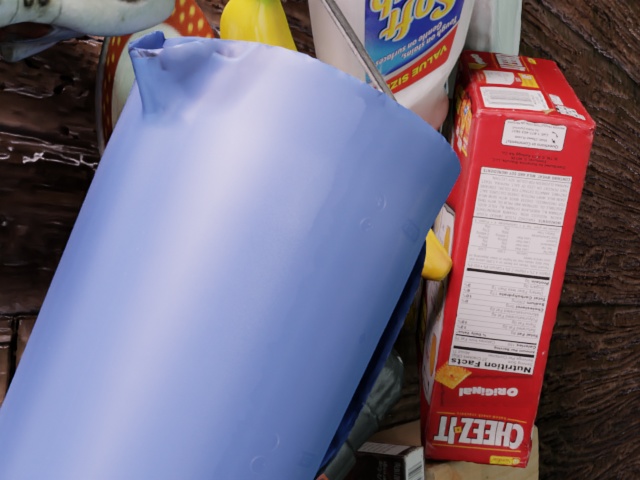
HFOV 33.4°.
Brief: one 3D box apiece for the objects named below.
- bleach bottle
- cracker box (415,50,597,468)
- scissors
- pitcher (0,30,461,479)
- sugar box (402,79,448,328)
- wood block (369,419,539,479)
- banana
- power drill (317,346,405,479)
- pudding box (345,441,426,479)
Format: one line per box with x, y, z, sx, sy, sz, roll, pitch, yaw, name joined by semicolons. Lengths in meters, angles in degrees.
0.043;-0.133;0.550;0.102;0.068;0.251;-25;142;-15;bleach bottle
0.107;0.005;0.657;0.164;0.072;0.214;-79;176;-69;cracker box
-0.019;-0.135;0.443;0.096;0.016;0.202;52;9;-38;scissors
-0.044;0.056;0.412;0.145;0.149;0.243;148;-34;-80;pitcher
0.052;-0.039;0.696;0.093;0.048;0.176;69;28;-70;sugar box
0.073;0.177;0.715;0.205;0.091;0.090;3;88;-62;wood block
0.001;-0.055;0.555;0.037;0.070;0.197;-42;117;-16;banana
0.017;0.167;0.529;0.184;0.057;0.187;-45;103;-18;power drill
0.014;0.170;0.605;0.039;0.090;0.113;3;87;-63;pudding box
